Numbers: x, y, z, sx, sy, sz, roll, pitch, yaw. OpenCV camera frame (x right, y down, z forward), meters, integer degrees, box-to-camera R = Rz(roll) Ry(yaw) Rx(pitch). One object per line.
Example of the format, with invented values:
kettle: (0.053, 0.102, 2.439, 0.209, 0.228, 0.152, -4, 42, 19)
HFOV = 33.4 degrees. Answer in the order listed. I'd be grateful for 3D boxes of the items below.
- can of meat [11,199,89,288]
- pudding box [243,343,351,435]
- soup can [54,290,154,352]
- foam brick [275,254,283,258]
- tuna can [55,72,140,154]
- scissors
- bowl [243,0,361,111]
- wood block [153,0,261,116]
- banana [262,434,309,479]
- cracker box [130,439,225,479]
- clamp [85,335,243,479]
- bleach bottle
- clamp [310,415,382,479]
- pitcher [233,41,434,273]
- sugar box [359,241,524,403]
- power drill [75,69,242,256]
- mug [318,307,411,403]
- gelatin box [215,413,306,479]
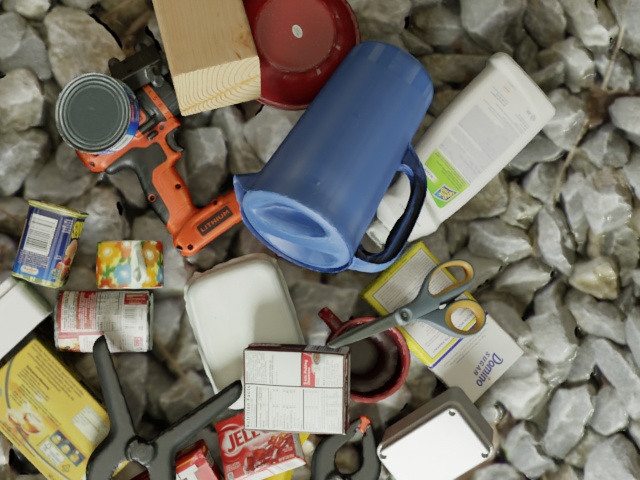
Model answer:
can of meat: (-0.292, 0.003, 1.150, 0.057, 0.102, 0.084, 16, 89, -5)
pudding box: (-0.025, 0.158, 1.129, 0.113, 0.039, 0.090, 1, 95, 11)
soup can: (-0.235, 0.089, 1.169, 0.102, 0.068, 0.068, 0, 88, -6)
foam brick: (-0.008, 0.001, 1.201, 0.078, 0.051, 0.053, 14, 88, -5)
tuna can: (-0.236, -0.134, 1.136, 0.086, 0.033, 0.086, 0, 91, 12)
scissors: (0.105, 0.094, 1.152, 0.201, 0.016, 0.096, -37, 92, -28)
bowl: (-0.030, -0.230, 1.203, 0.162, 0.055, 0.162, 0, 89, -6)
wood block: (-0.132, -0.251, 1.145, 0.090, 0.090, 0.206, -14, 70, -6)
banana: (-0.037, 0.252, 1.182, 0.037, 0.070, 0.197, 33, 73, -40)
cracker box: (-0.148, 0.354, 1.168, 0.164, 0.072, 0.214, -29, 91, -6)
clamp: (-0.196, 0.211, 1.119, 0.164, 0.036, 0.210, 26, 84, -7)
bleach bottle: (0.145, -0.092, 1.213, 0.251, 0.068, 0.102, -43, 92, -3)
clamp: (0.027, 0.284, 1.202, 0.120, 0.039, 0.171, 32, 89, -1)
pitcher: (0.035, -0.089, 1.141, 0.242, 0.145, 0.149, -59, 134, -25)
sugar box: (0.138, 0.095, 1.216, 0.093, 0.048, 0.176, -43, 96, -5)
power drill: (-0.151, -0.091, 1.188, 0.184, 0.057, 0.187, -38, 89, -2)
mug: (0.040, 0.121, 1.187, 0.093, 0.081, 0.117, -45, 93, -5)
gelatin box: (-0.067, 0.223, 1.171, 0.089, 0.030, 0.073, -23, 58, 14)
